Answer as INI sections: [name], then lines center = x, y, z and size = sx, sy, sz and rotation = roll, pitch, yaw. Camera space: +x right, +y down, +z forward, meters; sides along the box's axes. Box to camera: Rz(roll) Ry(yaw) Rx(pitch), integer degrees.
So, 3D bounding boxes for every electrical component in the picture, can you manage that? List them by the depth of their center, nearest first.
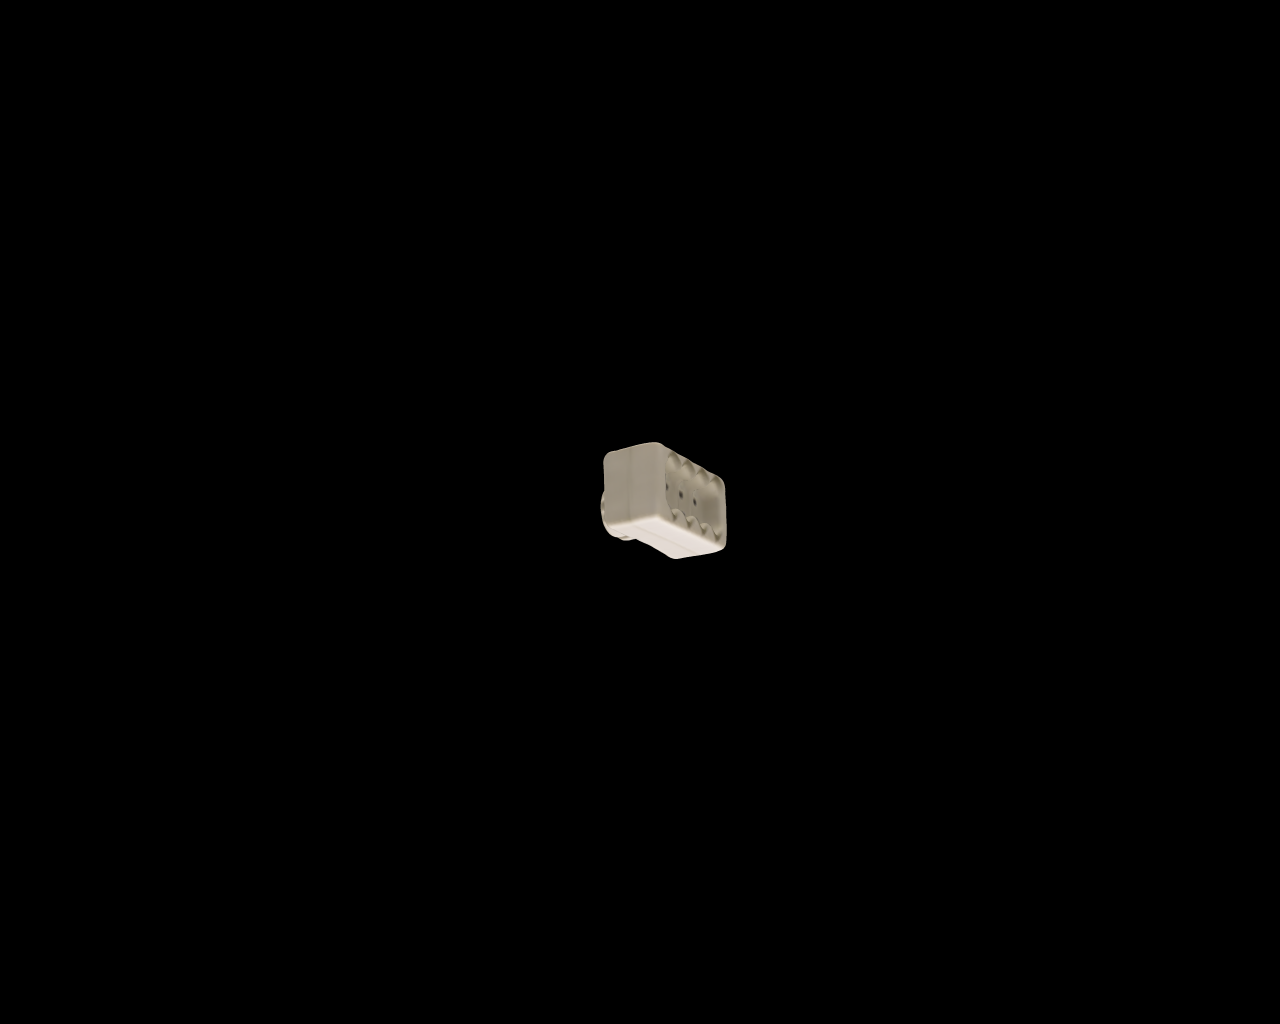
[electrical component]
center = 0.001, -0.003, 0.650
size = 0.075, 0.047, 0.083
rotation = -11, -21, 30
